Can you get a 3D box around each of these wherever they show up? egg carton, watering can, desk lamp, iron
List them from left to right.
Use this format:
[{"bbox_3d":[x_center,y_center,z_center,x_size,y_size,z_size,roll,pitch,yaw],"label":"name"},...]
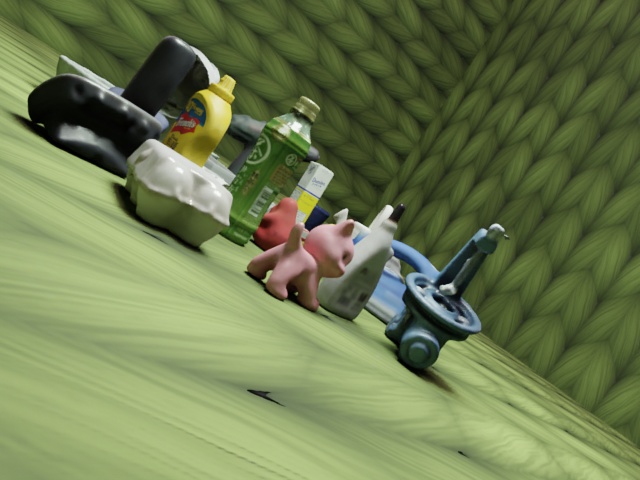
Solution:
[{"bbox_3d":[-0.161,-0.055,0.635,0.108,0.069,0.150,32,4,-33],"label":"egg carton"},{"bbox_3d":[-0.262,-0.241,1.038,0.118,0.213,0.203,34,4,-5],"label":"desk lamp"},{"bbox_3d":[0.108,-0.007,1.386,0.173,0.194,0.100,33,4,-20],"label":"watering can"},{"bbox_3d":[0.117,0.058,1.042,0.257,0.141,0.119,35,4,18],"label":"iron"}]

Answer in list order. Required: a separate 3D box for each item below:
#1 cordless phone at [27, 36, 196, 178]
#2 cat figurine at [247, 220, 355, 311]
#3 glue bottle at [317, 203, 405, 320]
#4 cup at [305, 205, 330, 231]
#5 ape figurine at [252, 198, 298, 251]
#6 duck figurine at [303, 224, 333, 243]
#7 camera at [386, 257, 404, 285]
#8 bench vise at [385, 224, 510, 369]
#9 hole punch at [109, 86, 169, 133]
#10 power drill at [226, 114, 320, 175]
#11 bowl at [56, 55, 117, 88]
[{"bbox_3d":[-0.245,-0.186,0.699,0.093,0.185,0.148,36,4,33],"label":"cordless phone"},{"bbox_3d":[-0.007,0.016,0.681,0.067,0.117,0.128,36,4,34],"label":"cat figurine"},{"bbox_3d":[0.065,0.024,0.776,0.078,0.173,0.037,30,5,-46],"label":"glue bottle"},{"bbox_3d":[-0.038,-0.061,1.591,0.092,0.095,0.117,33,4,-20],"label":"cup"},{"bbox_3d":[-0.065,-0.026,0.914,0.078,0.092,0.076,33,4,-21],"label":"ape figurine"},{"bbox_3d":[0.011,0.004,1.244,0.078,0.086,0.104,32,4,-22],"label":"duck figurine"},{"bbox_3d":[0.095,0.055,1.211,0.137,0.101,0.142,31,5,-42],"label":"camera"},{"bbox_3d":[0.171,0.064,0.815,0.122,0.219,0.207,33,4,-14],"label":"bench vise"},{"bbox_3d":[-0.291,-0.173,0.858,0.109,0.091,0.101,33,4,-12],"label":"hole punch"},{"bbox_3d":[-0.145,-0.185,1.373,0.230,0.208,0.075,33,4,-10],"label":"power drill"},{"bbox_3d":[-0.403,-0.252,1.026,0.167,0.074,0.167,34,4,-2],"label":"bowl"}]
